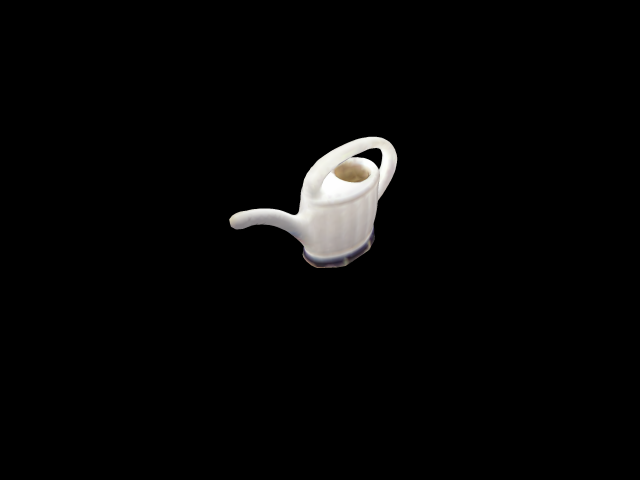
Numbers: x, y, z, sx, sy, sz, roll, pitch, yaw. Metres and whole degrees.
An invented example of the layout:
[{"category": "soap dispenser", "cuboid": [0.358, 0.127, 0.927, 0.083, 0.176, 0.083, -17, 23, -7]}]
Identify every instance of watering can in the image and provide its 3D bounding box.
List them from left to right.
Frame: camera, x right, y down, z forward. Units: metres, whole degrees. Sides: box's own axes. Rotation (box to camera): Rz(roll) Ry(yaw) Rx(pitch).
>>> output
[{"category": "watering can", "cuboid": [0.003, -0.043, 0.850, 0.352, 0.219, 0.105, -32, 50, -30]}]
